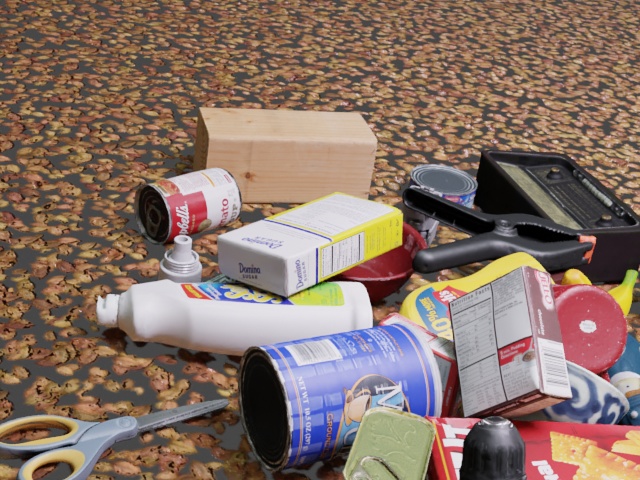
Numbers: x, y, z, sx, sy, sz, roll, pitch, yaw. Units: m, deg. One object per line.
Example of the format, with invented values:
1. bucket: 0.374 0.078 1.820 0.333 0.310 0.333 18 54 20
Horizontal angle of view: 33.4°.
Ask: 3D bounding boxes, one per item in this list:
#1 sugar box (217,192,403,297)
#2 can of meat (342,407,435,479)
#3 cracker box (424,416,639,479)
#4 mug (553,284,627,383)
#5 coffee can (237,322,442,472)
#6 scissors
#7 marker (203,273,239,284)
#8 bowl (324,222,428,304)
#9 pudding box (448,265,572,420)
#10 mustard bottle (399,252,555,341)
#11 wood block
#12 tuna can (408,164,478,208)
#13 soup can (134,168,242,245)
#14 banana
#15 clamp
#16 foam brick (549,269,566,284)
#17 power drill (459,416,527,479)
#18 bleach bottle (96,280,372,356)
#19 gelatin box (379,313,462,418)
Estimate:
1. sugar box: -0.007 0.002 1.044 0.093 0.048 0.175 17 29 39
2. can of meat: 0.046 0.190 0.799 0.057 0.084 0.102 13 29 9
3. cracker box: 0.190 0.210 0.814 0.213 0.072 0.164 4 28 -7
4. mug: 0.226 0.093 0.959 0.093 0.117 0.082 -23 0 -15
5. coffee can: 0.015 0.128 0.886 0.140 0.103 0.103 -7 32 -26
6. scissors: -0.162 0.165 0.860 0.201 0.016 0.096 -1 31 -18
7. marker: -0.091 0.040 1.071 0.121 0.020 0.020 -27 41 -19
8. bowl: 0.031 0.023 1.134 0.162 0.055 0.162 6 28 -4
9. pudding box: 0.155 0.089 0.884 0.039 0.090 0.113 18 56 -33
10. mustard bottle: 0.135 0.079 1.028 0.191 0.058 0.096 -18 52 -12
11. wood block: -0.045 -0.103 1.308 0.205 0.091 0.090 0 30 -16
12. tuna can: 0.154 -0.063 1.349 0.086 0.034 0.086 7 28 -4
13. soup can: -0.146 -0.039 1.187 0.102 0.068 0.069 -18 38 -40
14. banana: 0.281 0.064 1.090 0.037 0.069 0.197 2 0 31
15. clamp: 0.187 -0.007 1.142 0.210 0.036 0.164 4 30 -9
16. foam brick: 0.219 0.054 1.131 0.078 0.051 0.053 -13 34 -34
17. power drill: 0.042 0.203 0.693 0.187 0.184 0.057 2 6 4
18. bleach bottle: -0.081 0.074 0.995 0.250 0.068 0.102 2 17 -4
19. gelatin box: 0.089 0.117 0.958 0.089 0.073 0.030 25 32 30
